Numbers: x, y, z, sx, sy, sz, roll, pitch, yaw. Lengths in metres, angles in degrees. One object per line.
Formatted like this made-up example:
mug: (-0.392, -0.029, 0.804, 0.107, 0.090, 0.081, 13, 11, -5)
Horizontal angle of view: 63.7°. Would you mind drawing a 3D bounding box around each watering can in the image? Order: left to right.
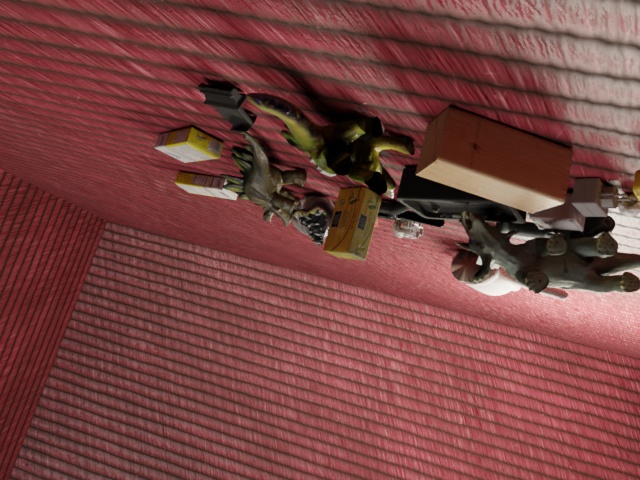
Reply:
watering can: (0.547, 0.114, 1.567, 0.348, 0.105, 0.222, 6, -15, 47)

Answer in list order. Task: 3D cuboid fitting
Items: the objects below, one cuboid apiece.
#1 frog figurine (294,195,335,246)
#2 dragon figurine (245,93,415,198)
frog figurine: (0.004, -0.073, 1.460, 0.137, 0.121, 0.162, 34, 23, -1)
dragon figurine: (0.007, -0.167, 0.932, 0.407, 0.123, 0.243, 23, -5, -31)
